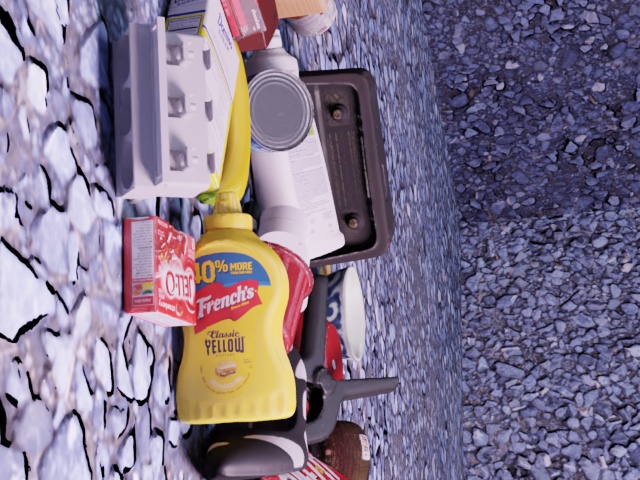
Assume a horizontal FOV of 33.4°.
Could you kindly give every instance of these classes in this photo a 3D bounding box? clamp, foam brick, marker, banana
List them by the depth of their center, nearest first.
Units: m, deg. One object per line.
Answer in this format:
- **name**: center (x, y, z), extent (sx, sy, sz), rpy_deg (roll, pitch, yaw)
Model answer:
- **banana**: center (-0.087, -0.105, 1.025), extent (0.069, 0.037, 0.198), rpy_deg (78, 12, -60)
- **marker**: center (-0.076, 0.004, 1.082), extent (0.121, 0.020, 0.020), rpy_deg (-84, 163, -45)
- **foam brick**: center (-0.077, -0.232, 1.101), extent (0.078, 0.051, 0.053), rpy_deg (-75, 157, -58)
- **clamp**: center (-0.007, 0.144, 1.154), extent (0.209, 0.036, 0.164), rpy_deg (-39, 101, -45)

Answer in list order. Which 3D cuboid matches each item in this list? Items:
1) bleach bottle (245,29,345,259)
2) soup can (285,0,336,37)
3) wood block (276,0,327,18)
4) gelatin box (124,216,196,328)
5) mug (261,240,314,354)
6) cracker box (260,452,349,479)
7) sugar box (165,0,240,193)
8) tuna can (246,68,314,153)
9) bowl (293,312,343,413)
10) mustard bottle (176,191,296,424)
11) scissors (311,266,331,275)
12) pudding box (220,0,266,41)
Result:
- **bleach bottle**: center (-0.036, -0.106, 1.183), extent (0.102, 0.068, 0.251), rpy_deg (-20, 104, -56)
- **soup can**: center (-0.021, -0.304, 1.353), extent (0.102, 0.068, 0.068), rpy_deg (31, 54, -75)
- **wood block**: center (-0.058, -0.327, 1.137), extent (0.206, 0.091, 0.090), rpy_deg (54, 33, -68)
- **gelatin box**: center (-0.122, 0.027, 0.830), extent (0.089, 0.030, 0.073), rpy_deg (42, 44, -72)
- **mug**: center (-0.057, 0.052, 0.969), extent (0.117, 0.093, 0.081), rpy_deg (100, 3, -47)
- **cracker box**: center (0.038, 0.295, 1.028), extent (0.072, 0.214, 0.164), rpy_deg (-59, 169, 5)
- **sugar box**: center (-0.109, -0.133, 0.929), extent (0.093, 0.048, 0.176), rpy_deg (73, 13, -45)
- **tuna can**: center (-0.051, -0.133, 1.106), extent (0.034, 0.085, 0.086), rpy_deg (0, -83, 58)
- **bowl**: center (-0.009, 0.146, 1.246), extent (0.162, 0.055, 0.162), rpy_deg (-5, 90, -77)
- **mustard bottle**: center (-0.073, 0.055, 0.888), extent (0.058, 0.096, 0.191), rpy_deg (30, 56, -74)
- **scissors**: center (-0.009, 0.002, 1.399), extent (0.096, 0.016, 0.202), rpy_deg (-76, 157, -61)
- **pudding box**: center (-0.089, -0.256, 1.008), extent (0.090, 0.039, 0.113), rpy_deg (73, -6, -45)
